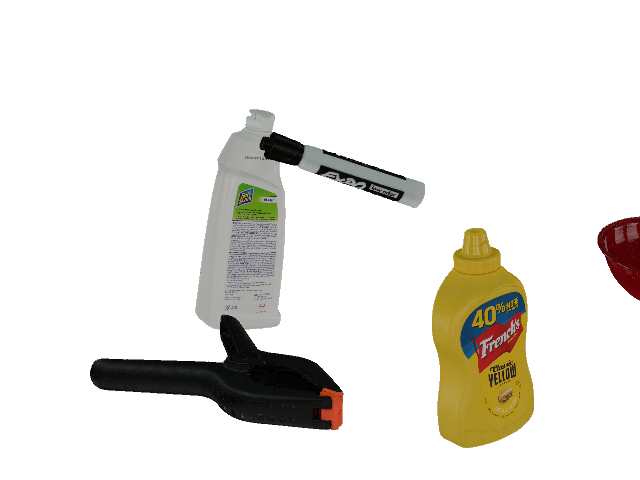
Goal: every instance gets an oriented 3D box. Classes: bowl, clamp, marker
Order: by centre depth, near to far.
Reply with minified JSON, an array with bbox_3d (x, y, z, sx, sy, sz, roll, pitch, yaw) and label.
[{"bbox_3d":[0.015,-0.049,0.733,0.121,0.020,0.020,18,-6,-18],"label":"marker"},{"bbox_3d":[-0.061,0.109,0.885,0.210,0.036,0.164,11,20,31],"label":"clamp"},{"bbox_3d":[0.380,0.030,1.159,0.162,0.055,0.162,0,26,0],"label":"bowl"}]

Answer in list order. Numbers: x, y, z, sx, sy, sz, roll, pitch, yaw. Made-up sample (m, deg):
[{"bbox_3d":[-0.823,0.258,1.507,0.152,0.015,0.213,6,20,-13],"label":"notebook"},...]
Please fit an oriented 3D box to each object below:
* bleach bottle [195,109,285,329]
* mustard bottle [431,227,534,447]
[{"bbox_3d":[-0.079,-0.024,1.226,0.102,0.251,0.068,-1,20,-33],"label":"bleach bottle"},{"bbox_3d":[0.143,0.082,0.949,0.096,0.191,0.058,-17,21,-30],"label":"mustard bottle"}]
